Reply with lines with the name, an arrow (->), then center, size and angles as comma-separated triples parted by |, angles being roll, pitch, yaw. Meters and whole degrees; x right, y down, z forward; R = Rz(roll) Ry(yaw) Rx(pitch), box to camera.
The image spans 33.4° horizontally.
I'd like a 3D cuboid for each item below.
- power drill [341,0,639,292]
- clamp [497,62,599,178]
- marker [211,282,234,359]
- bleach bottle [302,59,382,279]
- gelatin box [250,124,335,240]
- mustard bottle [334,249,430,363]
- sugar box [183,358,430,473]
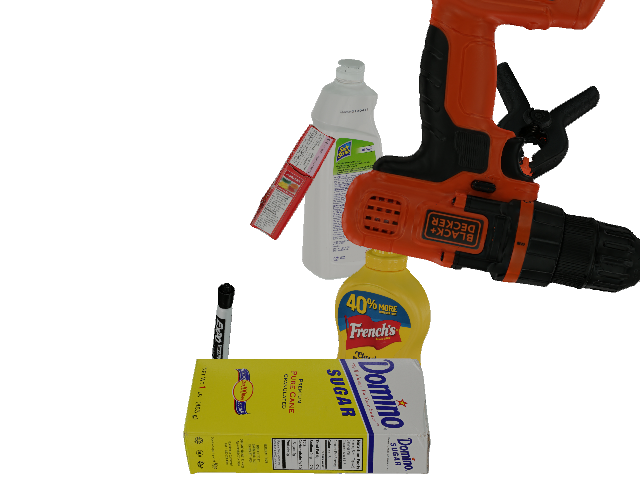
power drill -> 0.116, -0.069, 0.633 | 0.184, 0.188, 0.057 | 11, 5, 3
clamp -> 0.226, -0.131, 1.164 | 0.120, 0.039, 0.171 | 20, 49, 17
marker -> -0.110, 0.097, 1.200 | 0.020, 0.121, 0.020 | 6, 37, -5
bleach bottle -> 0.033, -0.083, 1.220 | 0.102, 0.251, 0.068 | -13, 31, -30
gelatin box -> -0.024, -0.053, 0.942 | 0.030, 0.073, 0.089 | 31, 32, -4
mustard bottle -> 0.060, 0.085, 1.054 | 0.096, 0.192, 0.058 | 12, 17, 29
sugar box -> -0.009, 0.129, 0.798 | 0.176, 0.048, 0.093 | -3, 31, 2
